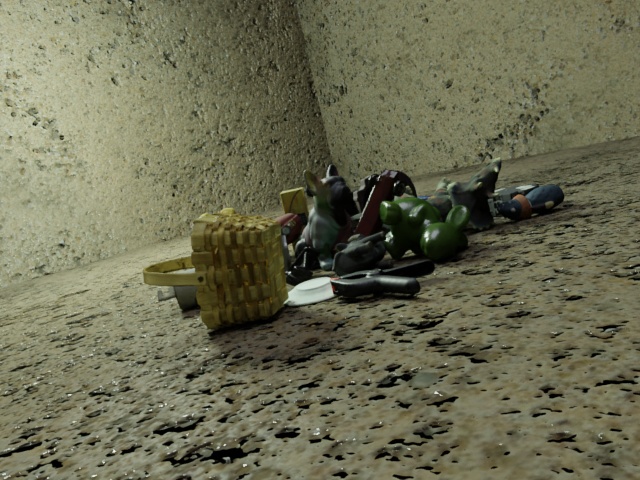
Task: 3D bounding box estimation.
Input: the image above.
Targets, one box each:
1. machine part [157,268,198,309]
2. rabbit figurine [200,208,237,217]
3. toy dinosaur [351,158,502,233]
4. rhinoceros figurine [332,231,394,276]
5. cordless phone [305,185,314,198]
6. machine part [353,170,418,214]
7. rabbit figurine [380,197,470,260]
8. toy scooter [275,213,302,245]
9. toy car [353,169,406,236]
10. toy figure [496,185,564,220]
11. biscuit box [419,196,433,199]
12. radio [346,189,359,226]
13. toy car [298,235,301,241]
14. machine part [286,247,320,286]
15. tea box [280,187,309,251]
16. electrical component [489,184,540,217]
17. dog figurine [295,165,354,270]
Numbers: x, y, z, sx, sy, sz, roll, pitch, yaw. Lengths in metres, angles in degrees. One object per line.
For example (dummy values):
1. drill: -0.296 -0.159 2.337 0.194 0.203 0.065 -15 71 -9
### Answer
1. machine part: -0.210 0.085 1.098 0.243 0.079 0.079 -14 8 -10
2. rabbit figurine: -0.236 0.032 1.316 0.122 0.173 0.162 -10 -36 18
3. toy dinosaur: 0.240 -0.060 1.253 0.405 0.131 0.192 -19 12 18
4. rhinoceros figurine: 0.078 0.034 1.024 0.112 0.073 0.190 -17 6 20
5. cordless phone: 0.009 -0.094 1.513 0.089 0.146 0.184 14 -1 32
6. machine part: 0.174 -0.099 1.423 0.179 0.179 0.056 -15 6 -10
7. rabbit figurine: 0.213 -0.007 1.033 0.159 0.121 0.170 -9 24 -16
8. toy scooter: -0.127 0.006 1.420 0.184 0.075 0.135 -41 3 22
9. toy car: 0.131 -0.065 1.239 0.089 0.202 0.053 19 -7 43
10. toy figure: 0.466 -0.079 1.196 0.154 0.057 0.064 -19 3 -8
11. biscuit box: 0.321 -0.094 1.523 0.063 0.059 0.203 -18 9 -30
12. radio: 0.149 -0.087 1.501 0.230 0.131 0.073 -17 7 -24
13. toy car: -0.003 -0.004 1.376 0.073 0.056 0.202 -16 -2 -17
14. machine part: -0.038 0.055 1.081 0.084 0.039 0.139 -44 8 14
15. tea box: -0.061 -0.059 1.517 0.068 0.169 0.098 -12 6 1
16. electrical component: 0.469 -0.096 1.303 0.115 0.058 0.134 -20 10 -29
17. dog figurine: 0.006 -0.051 1.188 0.108 0.219 0.192 -14 8 -33
